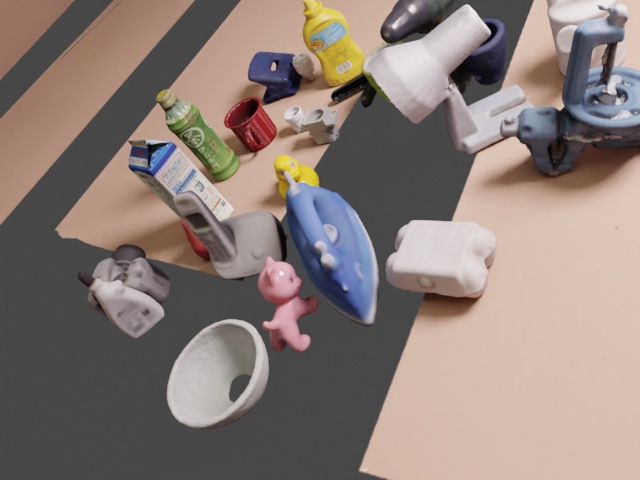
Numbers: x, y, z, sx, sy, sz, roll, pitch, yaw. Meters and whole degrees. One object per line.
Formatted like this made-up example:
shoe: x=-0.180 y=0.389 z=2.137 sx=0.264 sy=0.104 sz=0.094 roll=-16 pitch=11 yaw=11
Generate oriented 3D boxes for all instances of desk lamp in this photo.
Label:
desk lamp: x=0.204 y=-0.242 z=0.890 sx=0.203 sy=0.214 sz=0.117 roll=-26 pitch=44 yaw=14

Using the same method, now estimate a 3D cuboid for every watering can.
watering can: x=0.396 y=-0.341 z=0.859 sx=0.100 sy=0.195 sz=0.173 roll=-15 pitch=47 yaw=24

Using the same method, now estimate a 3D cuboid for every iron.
iron: x=0.008 y=0.003 z=0.868 sx=0.118 sy=0.142 sz=0.257 roll=-32 pitch=42 yaw=7

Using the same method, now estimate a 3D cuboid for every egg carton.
egg carton: x=0.165 y=0.027 z=0.792 sx=0.149 sy=0.070 sz=0.107 roll=3 pitch=56 yaw=36

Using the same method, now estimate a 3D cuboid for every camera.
camera: x=-0.372 y=0.065 z=1.108 sx=0.143 sy=0.101 sz=0.136 roll=-20 pitch=45 yaw=19

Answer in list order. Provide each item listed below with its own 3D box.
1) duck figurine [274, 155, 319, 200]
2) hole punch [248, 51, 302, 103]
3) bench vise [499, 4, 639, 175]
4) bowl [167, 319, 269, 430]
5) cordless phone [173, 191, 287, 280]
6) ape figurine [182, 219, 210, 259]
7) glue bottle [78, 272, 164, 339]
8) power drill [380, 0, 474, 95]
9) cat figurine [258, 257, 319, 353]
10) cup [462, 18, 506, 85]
duck figurine: x=-0.055 y=-0.123 z=1.062 sx=0.077 sy=0.086 sz=0.104 roll=-38 pitch=42 yaw=0
hole punch: x=-0.101 y=-0.389 z=1.321 sx=0.100 sy=0.091 sz=0.108 roll=-11 pitch=49 yaw=27
bench vise: x=0.338 y=-0.181 z=0.741 sx=0.207 sy=0.220 sz=0.121 roll=-25 pitch=44 yaw=14
bowl: x=-0.137 y=0.206 z=0.842 sx=0.167 sy=0.075 sz=0.167 roll=-19 pitch=46 yaw=21
cordless phone: x=-0.150 y=-0.020 z=0.964 sx=0.147 sy=0.186 sz=0.094 roll=-15 pitch=47 yaw=24
ape figurine: x=-0.223 y=-0.015 z=1.080 sx=0.077 sy=0.092 sz=0.076 roll=14 pitch=63 yaw=41
glue bottle: x=-0.357 y=0.106 z=1.008 sx=0.078 sy=0.174 sz=0.037 roll=-39 pitch=42 yaw=-1
power drill: x=0.202 y=-0.356 z=0.994 sx=0.075 sy=0.209 sz=0.230 roll=12 pitch=62 yaw=41
cat figurine: x=-0.060 y=0.089 z=0.858 sx=0.067 sy=0.118 sz=0.128 roll=-10 pitch=49 yaw=28
cup: x=0.271 y=-0.314 z=0.995 sx=0.117 sy=0.095 sz=0.091 roll=-15 pitch=47 yaw=24
